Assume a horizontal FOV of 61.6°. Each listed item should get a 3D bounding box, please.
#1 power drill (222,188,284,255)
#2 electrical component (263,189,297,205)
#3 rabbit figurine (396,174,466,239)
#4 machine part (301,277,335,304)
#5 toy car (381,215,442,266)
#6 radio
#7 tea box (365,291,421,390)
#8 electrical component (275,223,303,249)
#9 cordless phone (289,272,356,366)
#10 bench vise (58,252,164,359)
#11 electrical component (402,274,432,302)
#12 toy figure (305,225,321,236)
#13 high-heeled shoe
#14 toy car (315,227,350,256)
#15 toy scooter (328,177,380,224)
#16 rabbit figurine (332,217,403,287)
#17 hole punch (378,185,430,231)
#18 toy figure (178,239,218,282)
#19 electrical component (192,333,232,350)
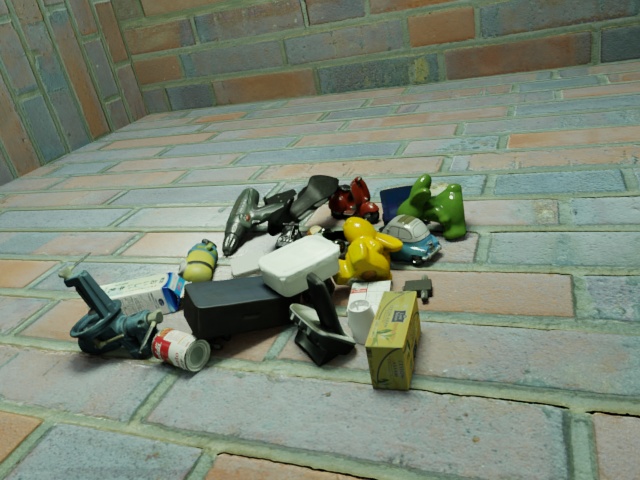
[{"bbox_3d":[-0.166,-0.052,1.546,0.207,0.085,0.232,-5,51,13],"label":"power drill"},{"bbox_3d":[-0.102,-0.109,1.679,0.134,0.058,0.115,-17,29,-9],"label":"electrical component"},{"bbox_3d":[0.275,-0.075,1.354,0.170,0.158,0.121,-7,36,12],"label":"rabbit figurine"},{"bbox_3d":[-0.021,0.076,1.253,0.079,0.079,0.243,-15,26,-7],"label":"machine part"},{"bbox_3d":[0.208,-0.007,1.298,0.109,0.102,0.162,-33,31,-34],"label":"toy car"},{"bbox_3d":[-0.167,0.134,1.132,0.229,0.073,0.131,-3,19,-31],"label":"radio"},{"bbox_3d":[0.136,0.175,0.969,0.068,0.098,0.170,-2,29,19],"label":"tea box"},{"bbox_3d":[-0.084,0.022,1.380,0.048,0.074,0.119,5,55,17],"label":"electrical component"},{"bbox_3d":[-0.012,0.130,1.023,0.089,0.184,0.147,-27,30,-20],"label":"cordless phone"},{"bbox_3d":[-0.450,0.150,1.126,0.224,0.240,0.129,-15,25,32],"label":"bench vise"},{"bbox_3d":[0.211,0.105,1.163,0.063,0.021,0.094,-5,28,15],"label":"electrical component"},{"bbox_3d":[-0.002,-0.003,1.431,0.064,0.057,0.155,22,15,-22],"label":"toy figure"},{"bbox_3d":[-0.043,-0.091,1.484,0.086,0.145,0.249,46,41,17],"label":"high-heeled shoe"},{"bbox_3d":[0.068,0.003,1.338,0.201,0.056,0.074,-5,35,-39],"label":"toy car"},{"bbox_3d":[0.090,-0.122,1.538,0.184,0.135,0.075,14,37,43],"label":"toy scooter"},{"bbox_3d":[0.108,0.017,1.231,0.162,0.121,0.173,7,46,-21],"label":"rabbit figurine"},{"bbox_3d":[0.223,-0.086,1.468,0.142,0.092,0.116,-7,30,1],"label":"hole punch"},{"bbox_3d":[-0.310,0.060,1.404,0.089,0.082,0.180,-7,24,13],"label":"toy figure"},{"bbox_3d":[-0.233,0.197,1.143,0.102,0.045,0.078,0,57,28],"label":"electrical component"}]
